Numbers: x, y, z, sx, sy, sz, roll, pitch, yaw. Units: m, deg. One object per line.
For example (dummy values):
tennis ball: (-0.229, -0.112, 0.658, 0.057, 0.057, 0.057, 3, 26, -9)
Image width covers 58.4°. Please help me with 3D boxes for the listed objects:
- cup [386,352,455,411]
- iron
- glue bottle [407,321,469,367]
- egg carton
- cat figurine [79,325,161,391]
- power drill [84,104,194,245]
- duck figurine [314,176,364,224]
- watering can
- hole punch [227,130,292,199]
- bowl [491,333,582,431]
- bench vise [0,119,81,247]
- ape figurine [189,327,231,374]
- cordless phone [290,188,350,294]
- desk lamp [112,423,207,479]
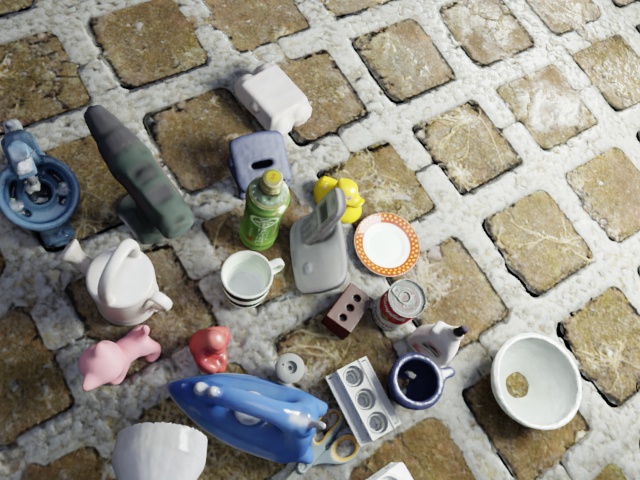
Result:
cup: (0.160, 0.239, 0.961, 0.118, 0.095, 0.091, -11, 71, -17)
iron: (-0.113, 0.253, 0.867, 0.258, 0.141, 0.119, 19, 65, -5)
glue bottle: (0.206, 0.167, 0.957, 0.078, 0.173, 0.037, 39, 65, 5)
egg carton: (-0.094, -0.275, 1.127, 0.107, 0.069, 0.150, -39, 81, -23)
cat figurine: (-0.309, 0.173, 0.868, 0.128, 0.117, 0.067, -37, 80, -23)
power drill: (-0.292, -0.083, 0.926, 0.076, 0.208, 0.229, -39, 81, -23)
duck figurine: (0.039, -0.087, 1.072, 0.104, 0.086, 0.078, 42, 66, 6)
watering can: (-0.310, 0.059, 0.872, 0.173, 0.194, 0.101, 7, 67, -10)
hole punch: (-0.108, -0.139, 1.056, 0.109, 0.091, 0.101, -16, 72, -18)
bowl: (0.368, 0.253, 1.014, 0.167, 0.074, 0.167, 5, 67, -11)
bench vise: (-0.465, -0.107, 0.890, 0.207, 0.219, 0.122, 45, 66, 7)
ape figurine: (-0.171, 0.169, 0.915, 0.076, 0.092, 0.078, 39, 65, 5)
cordless phone: (0.009, 0.003, 0.973, 0.094, 0.185, 0.147, -5, 69, -14)
desk lamp: (-0.219, 0.356, 0.761, 0.118, 0.213, 0.203, 7, 67, -10)
